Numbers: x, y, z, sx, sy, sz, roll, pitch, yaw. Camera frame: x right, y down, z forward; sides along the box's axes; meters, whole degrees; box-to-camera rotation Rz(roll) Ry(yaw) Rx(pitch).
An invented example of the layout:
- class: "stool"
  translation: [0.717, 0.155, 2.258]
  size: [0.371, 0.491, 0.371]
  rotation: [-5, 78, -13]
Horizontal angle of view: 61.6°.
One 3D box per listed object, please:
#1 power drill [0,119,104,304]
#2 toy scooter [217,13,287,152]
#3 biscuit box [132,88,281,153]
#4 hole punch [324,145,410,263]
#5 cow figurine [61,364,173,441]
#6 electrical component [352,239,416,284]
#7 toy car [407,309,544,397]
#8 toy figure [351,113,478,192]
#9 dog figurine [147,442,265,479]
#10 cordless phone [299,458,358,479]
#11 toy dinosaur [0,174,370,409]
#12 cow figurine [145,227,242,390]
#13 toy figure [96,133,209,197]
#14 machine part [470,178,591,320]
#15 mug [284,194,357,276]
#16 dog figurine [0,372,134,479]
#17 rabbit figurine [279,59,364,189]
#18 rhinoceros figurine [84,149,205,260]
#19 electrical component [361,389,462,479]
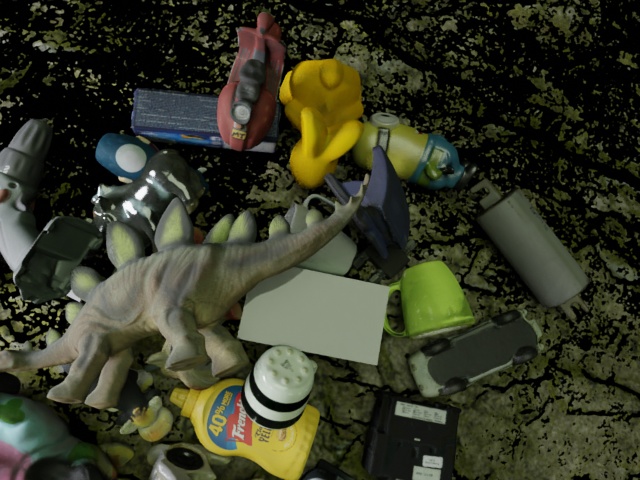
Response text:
- class: "power drill"
  translation: [-0.364, -0.032, 0.667]
  size: [0.208, 0.086, 0.232]
  rotation: [28, 84, 26]
- class: "toy scooter"
  translation: [-0.082, -0.209, 0.681]
  size: [0.075, 0.135, 0.184]
  rotation: [15, 80, -7]
- class: "biscuit box"
  translation: [-0.160, -0.168, 0.763]
  size: [0.203, 0.059, 0.062]
  rotation: [5, 80, -7]
- class: "hole punch"
  translation: [0.079, -0.049, 0.723]
  size: [0.092, 0.142, 0.116]
  rotation: [-31, 50, 2]
- class: "cow figurine"
  translation: [-0.250, 0.184, 0.671]
  size: [0.167, 0.098, 0.068]
  rotation: [43, 72, 1]
- class: "electrical component"
  translation: [0.094, 0.022, 0.783]
  size: [0.094, 0.021, 0.063]
  rotation: [-41, 87, -11]
- class: "toy car"
  translation: [0.223, 0.159, 0.761]
  size: [0.202, 0.056, 0.073]
  rotation: [-20, 77, -12]
- class: "toy figure"
  translation: [0.133, -0.121, 0.784]
  size: [0.180, 0.082, 0.089]
  rotation: [26, 76, -5]
- class: "dog figurine"
  translation: [-0.166, 0.367, 0.660]
  size: [0.173, 0.121, 0.190]
  rotation: [26, 96, 30]
- class: "cordless phone"
  translation: [0.039, 0.339, 0.639]
  size: [0.146, 0.184, 0.089]
  rotation: [32, 73, -1]
- class: "toy dinosaur"
  translation: [-0.152, 0.055, 0.597]
  size: [0.472, 0.105, 0.198]
  rotation: [-17, 66, 2]
- class: "cow figurine"
  translation: [-0.170, 0.096, 0.696]
  size: [0.127, 0.085, 0.195]
  rotation: [-26, 69, 26]
- class: "toy figure"
  translation: [-0.229, -0.097, 0.745]
  size: [0.154, 0.058, 0.064]
  rotation: [22, 117, -5]
- class: "machine part"
  translation: [0.309, 0.011, 0.785]
  size: [0.079, 0.079, 0.243]
  rotation: [-35, 86, -12]
- class: "mug"
  translation: [-0.002, -0.002, 0.751]
  size: [0.107, 0.081, 0.109]
  rotation: [28, 72, -14]
- class: "dog figurine"
  translation: [-0.343, 0.249, 0.651]
  size: [0.219, 0.192, 0.108]
  rotation: [42, 71, -34]
- class: "rabbit figurine"
  translation: [0.007, -0.154, 0.751]
  size: [0.122, 0.162, 0.173]
  rotation: [11, 97, -18]
- class: "rhinoceros figurine"
  translation: [-0.239, -0.037, 0.700]
  size: [0.190, 0.073, 0.112]
  rotation: [-39, 112, 13]
- class: "electrical component"
  translation: [0.120, 0.279, 0.724]
  size: [0.115, 0.058, 0.134]
  rotation: [14, 79, -3]
